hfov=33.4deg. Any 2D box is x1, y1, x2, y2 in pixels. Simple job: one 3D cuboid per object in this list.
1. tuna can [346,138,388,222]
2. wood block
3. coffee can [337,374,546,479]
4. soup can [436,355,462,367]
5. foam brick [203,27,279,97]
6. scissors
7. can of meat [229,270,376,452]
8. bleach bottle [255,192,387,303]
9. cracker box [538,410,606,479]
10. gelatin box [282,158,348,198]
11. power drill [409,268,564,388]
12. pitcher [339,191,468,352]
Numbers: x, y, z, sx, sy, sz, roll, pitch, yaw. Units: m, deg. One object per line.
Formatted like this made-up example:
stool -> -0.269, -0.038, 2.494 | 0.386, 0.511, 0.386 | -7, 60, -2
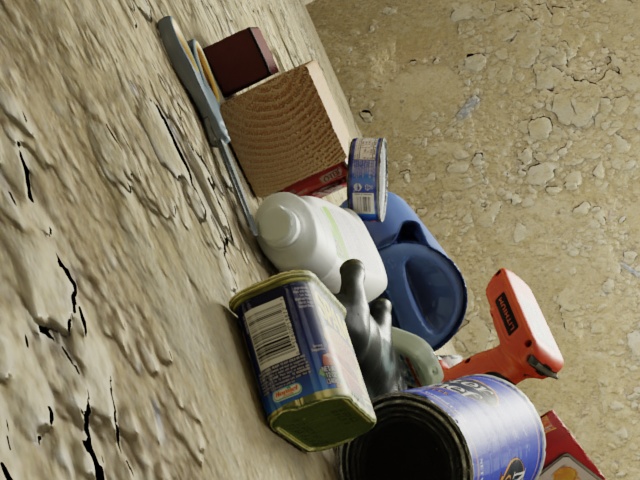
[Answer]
tuna can -> 0.048, -0.061, 1.078 | 0.086, 0.034, 0.086 | 2, 90, -81
wood block -> -0.030, -0.111, 1.015 | 0.206, 0.090, 0.091 | -81, 146, -79
coffee can -> 0.091, 0.154, 0.772 | 0.140, 0.103, 0.103 | 3, 61, -59
soup can -> 0.111, 0.167, 1.067 | 0.068, 0.068, 0.102 | 31, 57, -78
foam brick -> -0.076, -0.175, 1.044 | 0.078, 0.053, 0.051 | -78, 143, -79
scissors -> -0.090, -0.100, 0.833 | 0.096, 0.016, 0.202 | 55, 12, -48
can of meat -> -0.008, 0.078, 0.664 | 0.102, 0.057, 0.084 | 51, 19, -61
bleach bottle -> -0.006, 0.001, 0.929 | 0.102, 0.068, 0.250 | 63, 9, 16
cracker box -> 0.210, 0.284, 1.028 | 0.072, 0.164, 0.214 | 61, 0, -31
gelatin box -> -0.001, -0.061, 1.123 | 0.089, 0.073, 0.030 | 9, 57, -82
power drill -> 0.119, 0.109, 0.986 | 0.057, 0.188, 0.184 | 30, 30, -41
pitcher -> 0.073, 0.037, 1.196 | 0.145, 0.149, 0.243 | 47, 9, -18
